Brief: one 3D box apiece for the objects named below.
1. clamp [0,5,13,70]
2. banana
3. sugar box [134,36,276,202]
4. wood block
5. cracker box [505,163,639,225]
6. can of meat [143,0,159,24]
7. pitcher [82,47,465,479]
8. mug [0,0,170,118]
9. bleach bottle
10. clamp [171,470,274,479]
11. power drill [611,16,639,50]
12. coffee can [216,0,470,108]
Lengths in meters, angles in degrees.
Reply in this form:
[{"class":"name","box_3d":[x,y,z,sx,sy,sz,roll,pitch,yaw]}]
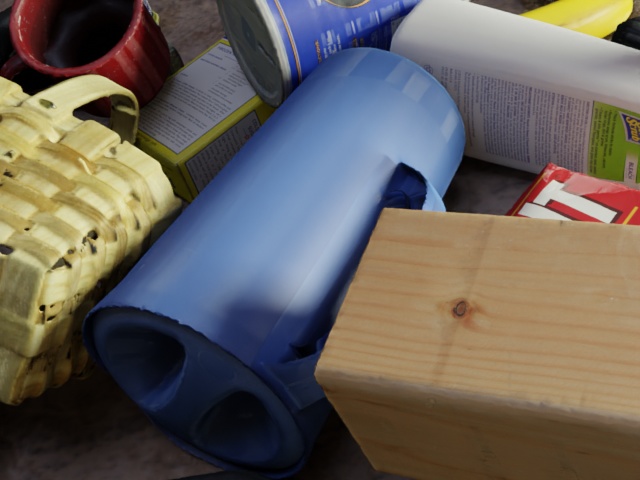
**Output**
[{"class":"clamp","box_3d":[-0.251,-0.142,0.782,0.165,0.036,0.210,-7,40,16]},{"class":"banana","box_3d":[0.138,-0.140,0.743,0.198,0.037,0.069,-20,15,-2]},{"class":"sugar box","box_3d":[-0.057,-0.107,0.778,0.176,0.048,0.093,-38,46,-21]},{"class":"wood block","box_3d":[0.116,0.053,0.422,0.206,0.090,0.090,6,55,29]},{"class":"cracker box","box_3d":[0.161,0.062,0.509,0.214,0.072,0.164,23,60,37]},{"class":"can of meat","box_3d":[-0.199,-0.200,0.895,0.102,0.084,0.057,-11,45,12]},{"class":"pitcher","box_3d":[-0.004,0.001,0.594,0.149,0.145,0.242,25,55,14]},{"class":"mug","box_3d":[-0.162,-0.129,0.732,0.117,0.081,0.093,-33,68,-1]},{"class":"bleach bottle","box_3d":[0.164,-0.070,0.631,0.251,0.102,0.068,22,57,28]},{"class":"clamp","box_3d":[-0.029,0.166,0.508,0.172,0.039,0.120,7,45,35]},{"class":"power drill","box_3d":[0.226,-0.125,0.584,0.185,0.187,0.057,32,80,38]},{"class":"coffee can","box_3d":[0.013,-0.162,0.708,0.140,0.103,0.103,-25,43,-14]}]
